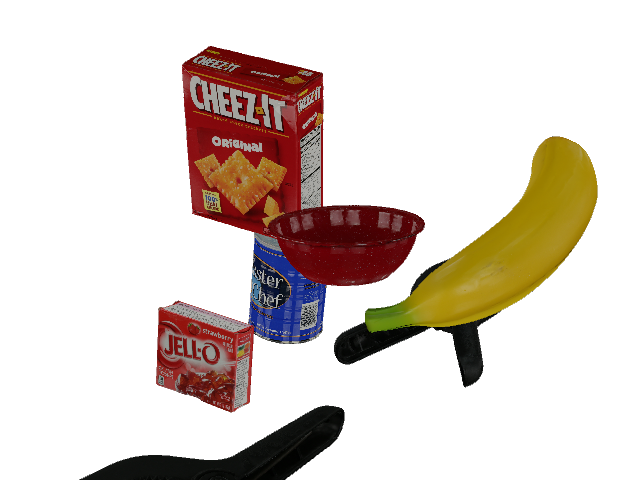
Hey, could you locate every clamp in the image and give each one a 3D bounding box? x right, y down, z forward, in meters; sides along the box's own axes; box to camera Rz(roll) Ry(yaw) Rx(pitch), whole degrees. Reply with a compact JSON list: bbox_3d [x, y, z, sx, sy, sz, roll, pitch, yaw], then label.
[{"bbox_3d":[-0.053,0.139,0.573,0.209,0.036,0.165,0,19,-13],"label":"clamp"},{"bbox_3d":[0.104,0.057,0.831,0.120,0.039,0.171,19,42,37],"label":"clamp"}]

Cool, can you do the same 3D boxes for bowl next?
[{"bbox_3d":[0.027,0.008,1.098,0.162,0.055,0.162,-2,15,0],"label":"bowl"}]

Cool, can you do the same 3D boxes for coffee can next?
[{"bbox_3d":[-0.041,0.052,1.416,0.103,0.140,0.103,4,25,-2],"label":"coffee can"}]

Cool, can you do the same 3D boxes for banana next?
[{"bbox_3d":[0.103,-0.009,0.555,0.070,0.037,0.197,15,38,36],"label":"banana"}]

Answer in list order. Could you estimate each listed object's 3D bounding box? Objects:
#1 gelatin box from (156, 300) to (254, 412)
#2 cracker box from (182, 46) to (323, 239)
[{"bbox_3d":[-0.101,0.099,0.923,0.089,0.073,0.030,15,19,31],"label":"gelatin box"},{"bbox_3d":[-0.082,-0.114,1.312,0.164,0.214,0.072,17,38,24],"label":"cracker box"}]
